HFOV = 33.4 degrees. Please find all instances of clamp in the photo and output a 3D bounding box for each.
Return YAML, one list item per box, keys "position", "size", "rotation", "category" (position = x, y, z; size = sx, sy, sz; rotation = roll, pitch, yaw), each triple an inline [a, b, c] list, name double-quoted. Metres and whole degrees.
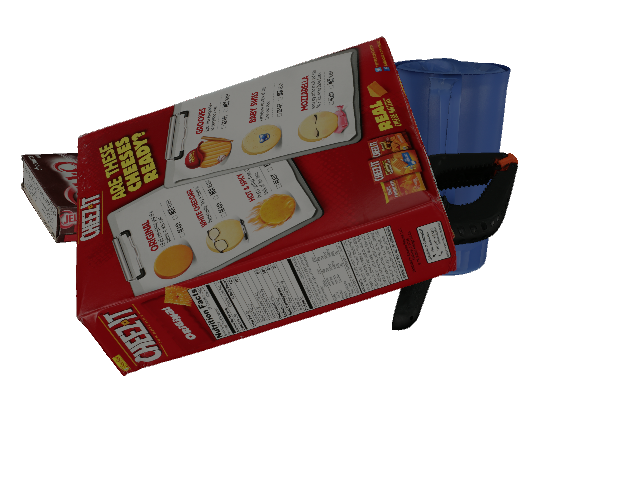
- position: [0.089, -0.015, 0.875]
  size: [0.209, 0.036, 0.165]
  rotation: [-21, 53, -24]
  category: "clamp"

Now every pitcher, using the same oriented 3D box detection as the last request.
- position: [0.142, -0.085, 1.228]
  size: [0.149, 0.243, 0.145]
  rotation: [-9, 19, -32]
  category: "pitcher"

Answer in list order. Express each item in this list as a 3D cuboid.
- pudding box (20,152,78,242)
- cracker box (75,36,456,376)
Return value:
- position: [-0.202, -0.040, 0.928]
  size: [0.089, 0.039, 0.114]
  rotation: [-5, 27, -31]
  category: "pudding box"
- position: [-0.038, -0.024, 0.657]
  size: [0.214, 0.164, 0.072]
  rotation: [-18, -46, 6]
  category: "cracker box"
